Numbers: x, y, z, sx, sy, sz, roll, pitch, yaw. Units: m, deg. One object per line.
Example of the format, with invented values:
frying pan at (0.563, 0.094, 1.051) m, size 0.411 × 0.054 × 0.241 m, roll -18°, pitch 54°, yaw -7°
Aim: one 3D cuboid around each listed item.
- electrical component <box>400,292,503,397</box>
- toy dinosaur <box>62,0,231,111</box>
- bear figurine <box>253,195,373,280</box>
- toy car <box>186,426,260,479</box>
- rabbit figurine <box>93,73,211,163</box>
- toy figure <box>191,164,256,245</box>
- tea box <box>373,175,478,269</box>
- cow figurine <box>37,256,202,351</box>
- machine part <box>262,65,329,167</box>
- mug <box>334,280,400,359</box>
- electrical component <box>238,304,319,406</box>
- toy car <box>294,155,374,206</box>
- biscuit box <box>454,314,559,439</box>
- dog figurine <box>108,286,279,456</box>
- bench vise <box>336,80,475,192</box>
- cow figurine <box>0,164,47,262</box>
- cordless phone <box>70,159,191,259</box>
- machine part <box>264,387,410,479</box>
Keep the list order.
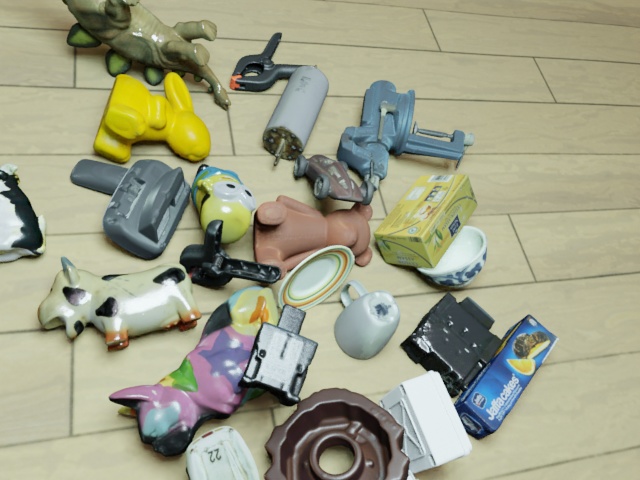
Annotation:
electrical component at (0.206, 0.150, 0.820) m, size 0.115 × 0.058 × 0.134 m, roll 43°, pitch 59°, yaw 8°
toy dinosaur at (-0.333, -0.363, 0.861) m, size 0.470 × 0.199 × 0.105 m, roll 40°, pitch 51°, yaw -30°
bear figurine at (-0.002, -0.004, 0.814) m, size 0.196 × 0.132 × 0.120 m, roll 2°, pitch 99°, yaw -10°
toy car at (-0.093, 0.314, 0.613) m, size 0.073 × 0.056 × 0.201 m, roll -20°, pitch 90°, yaw -26°
rabbit figurine at (-0.259, -0.187, 0.870) m, size 0.173 × 0.122 × 0.162 m, roll 19°, pitch 47°, yaw -21°
toy figure at (-0.146, -0.056, 0.791) m, size 0.082 × 0.089 × 0.180 m, roll -4°, pitch 20°, yaw -23°
tea box at (0.177, -0.034, 0.887) m, size 0.169 × 0.098 × 0.068 m, roll -48°, pitch 125°, yaw -30°
cow figurine at (-0.268, 0.078, 0.712) m, size 0.195 × 0.085 × 0.127 m, roll -12°, pitch 71°, yaw -19°
machine part at (-0.041, -0.229, 0.958) m, size 0.079 × 0.079 × 0.243 m, roll 22°, pitch 58°, yaw -3°
mug at (0.070, 0.106, 0.777) m, size 0.081 × 0.107 × 0.109 m, roll -12°, pitch 66°, yaw -23°
electrical component at (-0.042, 0.129, 0.639) m, size 0.075 × 0.047 × 0.119 m, roll 26°, pitch 62°, yaw -4°
toy car at (0.020, -0.101, 0.857) m, size 0.089 × 0.053 × 0.202 m, roll 9°, pitch 16°, yaw -18°
biscuit box at (0.277, 0.202, 0.806) m, size 0.059 × 0.062 × 0.203 m, roll 42°, pitch 58°, yaw 11°
dog figurine at (-0.151, 0.162, 0.684) m, size 0.219 × 0.108 × 0.191 m, roll -9°, pitch 64°, yaw -18°
bench vise at (0.157, -0.179, 0.962) m, size 0.241 × 0.128 × 0.224 m, roll 10°, pitch 57°, yaw -2°
cow figurine at (-0.439, -0.049, 0.746) m, size 0.098 × 0.068 × 0.167 m, roll -9°, pitch 67°, yaw -26°
cordless phone at (-0.300, -0.061, 0.798) m, size 0.184 × 0.088 × 0.146 m, roll 13°, pitch 58°, yaw 5°
machine part at (0.021, 0.272, 0.662) m, size 0.179 × 0.056 × 0.179 m, roll -5°, pitch 42°, yaw 5°
